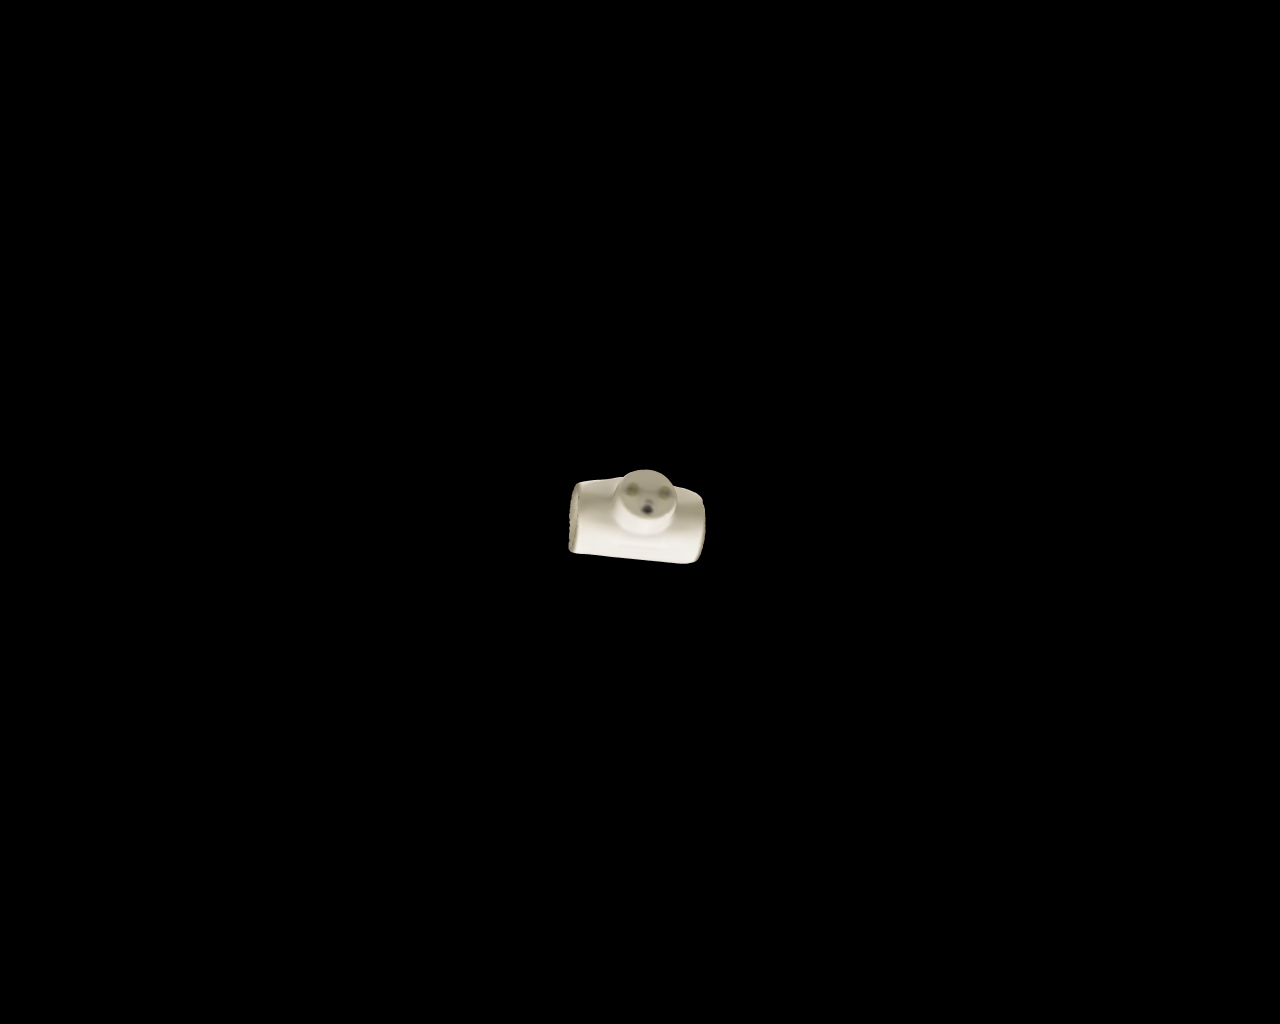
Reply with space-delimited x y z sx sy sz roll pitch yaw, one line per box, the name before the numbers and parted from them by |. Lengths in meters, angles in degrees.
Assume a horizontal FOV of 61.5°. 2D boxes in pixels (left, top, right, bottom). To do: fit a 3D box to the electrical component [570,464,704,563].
electrical component | 0.001 -0.003 0.650 0.077 0.043 0.079 6 -32 -9
